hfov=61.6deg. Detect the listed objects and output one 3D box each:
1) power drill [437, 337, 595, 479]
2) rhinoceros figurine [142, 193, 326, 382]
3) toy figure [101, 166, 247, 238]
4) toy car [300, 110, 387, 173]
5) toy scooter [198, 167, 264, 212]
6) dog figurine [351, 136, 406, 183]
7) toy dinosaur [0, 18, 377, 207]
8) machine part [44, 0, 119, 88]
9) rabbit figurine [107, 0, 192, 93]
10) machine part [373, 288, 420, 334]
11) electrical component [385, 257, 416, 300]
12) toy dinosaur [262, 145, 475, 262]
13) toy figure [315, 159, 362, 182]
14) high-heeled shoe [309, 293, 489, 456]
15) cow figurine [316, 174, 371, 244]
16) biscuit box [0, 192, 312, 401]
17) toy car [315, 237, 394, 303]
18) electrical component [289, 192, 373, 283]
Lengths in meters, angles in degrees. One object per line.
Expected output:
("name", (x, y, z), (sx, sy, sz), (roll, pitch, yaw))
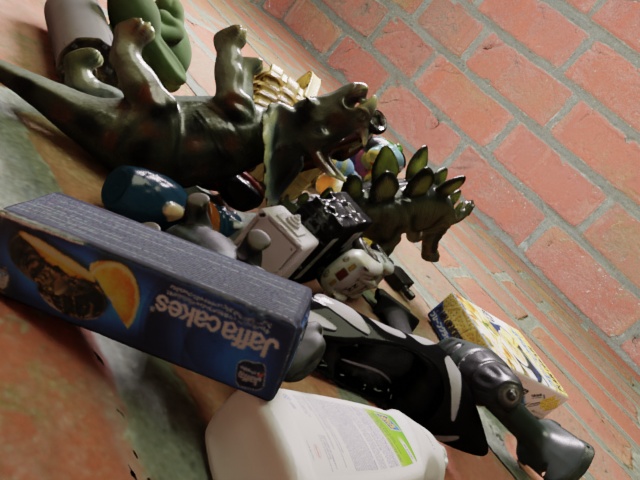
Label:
("power drill", (0.229, 0.206, 0.649), (0.207, 0.086, 0.232), (39, -4, -10))
("rhinoceros figurine", (-0.076, 0.043, 0.449), (0.191, 0.112, 0.073), (36, 55, 28))
("toy figure", (-0.140, -0.028, 0.536), (0.154, 0.058, 0.064), (26, 30, -52))
("toy car", (0.016, -0.132, 0.757), (0.202, 0.089, 0.053), (-25, 87, -39))
("toy scooter", (-0.139, -0.116, 0.705), (0.184, 0.075, 0.135), (43, 19, -6))
("dog figurine", (0.059, -0.205, 1.153), (0.219, 0.191, 0.108), (60, 27, 5))
("toy dinosaur", (-0.149, -0.119, 0.572), (0.131, 0.405, 0.192), (148, -67, -72))
("machine part", (-0.302, -0.253, 0.681), (0.079, 0.079, 0.243), (22, 27, -46))
("rabbit figurine", (-0.257, -0.287, 0.770), (0.170, 0.121, 0.159), (76, 1, -83))
("machine part", (0.114, 0.122, 0.740), (0.084, 0.039, 0.139), (42, 15, -27))
("electrical component", (0.135, 0.066, 0.927), (0.094, 0.021, 0.063), (50, 19, 24))
("toy dinosaur", (0.102, -0.046, 0.831), (0.471, 0.198, 0.105), (-10, 42, -38))
("toy figure", (0.004, -0.151, 1.038), (0.180, 0.089, 0.082), (23, -9, -33))
("high-heeled shoe", (0.066, 0.142, 0.536), (0.249, 0.086, 0.145), (41, 20, 14))
("cow figurine", (0.066, -0.065, 1.007), (0.167, 0.068, 0.098), (46, 13, 1))
("biscuit box", (-0.108, 0.034, 0.358), (0.203, 0.059, 0.063), (21, 18, 3))
("toy car", (0.050, 0.042, 0.689), (0.056, 0.073, 0.201), (54, 10, 12))
("electrical component", (-0.001, -0.002, 0.661), (0.058, 0.115, 0.134), (51, 20, 12))
